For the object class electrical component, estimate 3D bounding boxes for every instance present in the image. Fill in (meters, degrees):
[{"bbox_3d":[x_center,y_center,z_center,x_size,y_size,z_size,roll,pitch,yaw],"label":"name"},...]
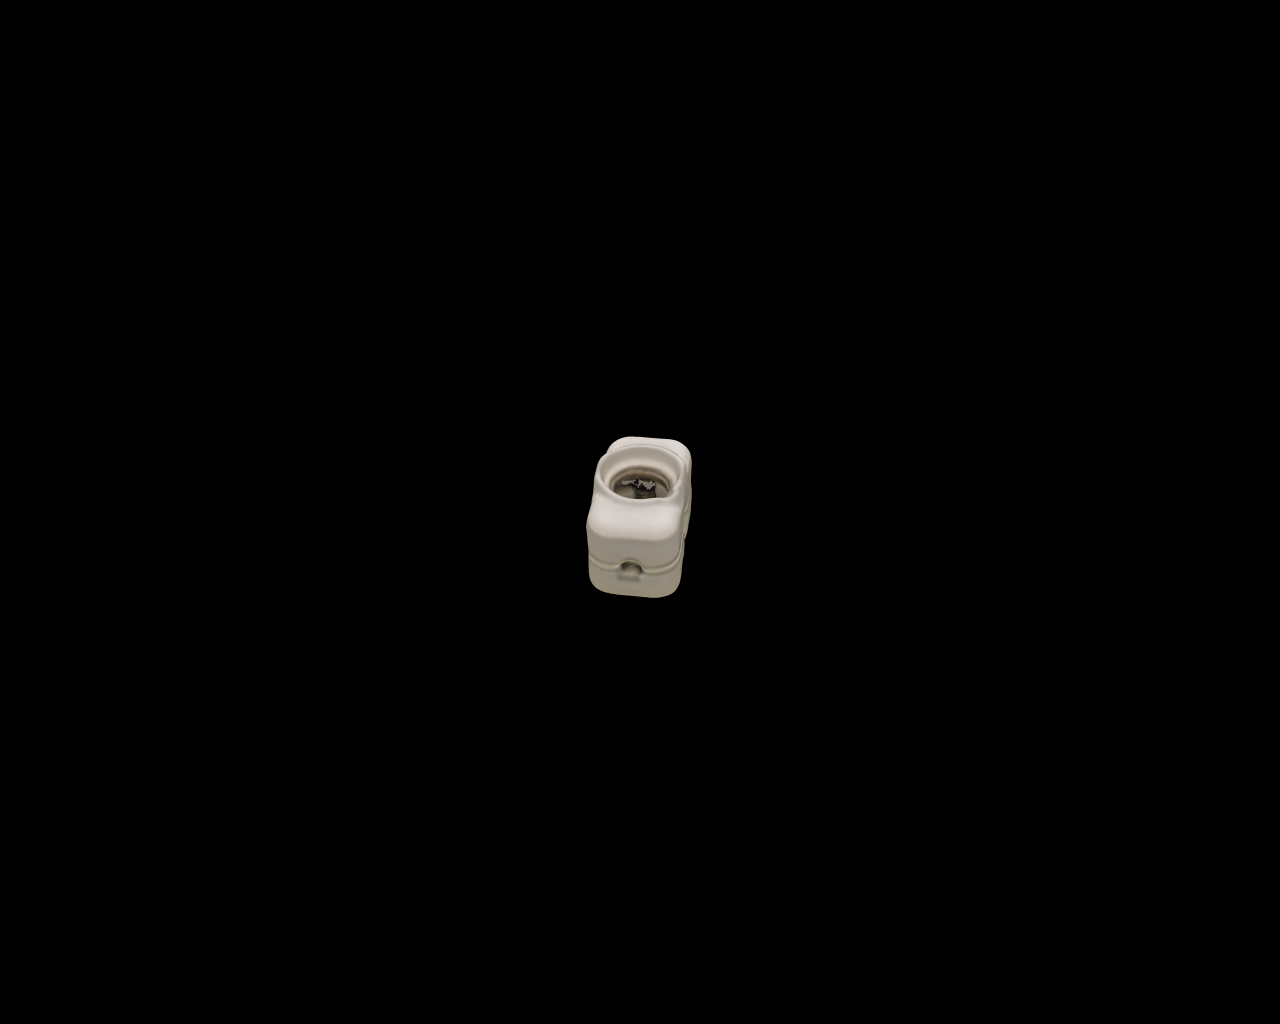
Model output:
[{"bbox_3d":[0.001,-0.003,0.650,0.054,0.059,0.095,5,40,6],"label":"electrical component"}]
